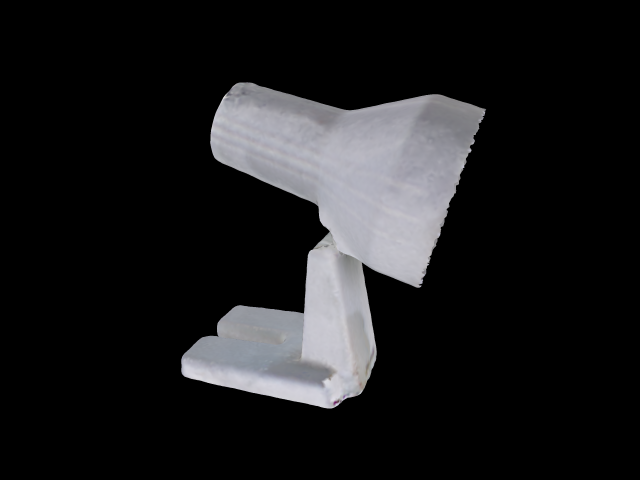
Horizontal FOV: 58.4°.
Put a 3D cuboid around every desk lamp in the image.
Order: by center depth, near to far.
[{"bbox_3d":[0.004,0.001,0.400,0.202,0.214,0.118,6,19,16],"label":"desk lamp"}]
